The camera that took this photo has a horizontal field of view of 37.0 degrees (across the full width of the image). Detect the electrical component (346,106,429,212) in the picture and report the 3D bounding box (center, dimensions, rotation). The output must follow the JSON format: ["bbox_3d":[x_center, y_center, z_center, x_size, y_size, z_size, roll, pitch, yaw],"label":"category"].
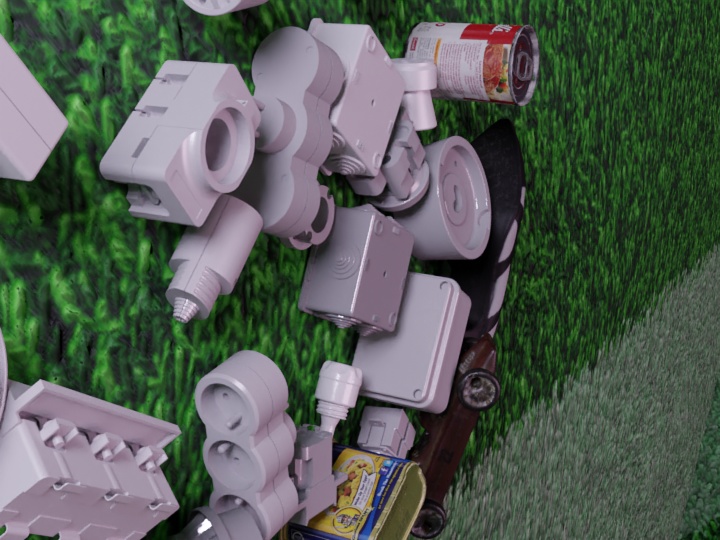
[{"bbox_3d":[0.023,-0.084,0.868,0.057,0.058,0.078,57,48,-48],"label":"electrical component"}]

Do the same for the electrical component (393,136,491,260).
[{"bbox_3d":[0.066,-0.059,0.947,0.108,0.060,0.108,20,66,-57],"label":"electrical component"}]

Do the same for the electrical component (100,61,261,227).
[{"bbox_3d":[-0.101,-0.075,0.635,0.089,0.056,0.050,-65,149,-28],"label":"electrical component"}]

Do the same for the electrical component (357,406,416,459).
[{"bbox_3d":[0.020,0.156,0.951,0.066,0.048,0.055,62,37,-49],"label":"electrical component"}]

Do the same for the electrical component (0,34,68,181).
[{"bbox_3d":[-0.186,-0.067,0.482,0.075,0.047,0.083,-66,149,-27],"label":"electrical component"}]

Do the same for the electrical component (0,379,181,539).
[{"bbox_3d":[-0.152,0.107,0.569,0.079,0.063,0.121,-39,151,8],"label":"electrical component"}]

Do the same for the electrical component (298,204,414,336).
[{"bbox_3d":[0.000,0.000,0.859,0.100,0.048,0.099,25,76,-62],"label":"electrical component"}]

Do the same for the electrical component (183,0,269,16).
[{"bbox_3d":[-0.078,-0.183,0.648,0.047,0.055,0.055,-33,127,-60],"label":"electrical component"}]

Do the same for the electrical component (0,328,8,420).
[{"bbox_3d":[-0.208,0.051,0.485,0.099,0.064,0.099,1,90,-75],"label":"electrical component"}]

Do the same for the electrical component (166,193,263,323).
[{"bbox_3d":[-0.097,-0.004,0.678,0.081,0.043,0.043,-67,150,-24],"label":"electrical component"}]

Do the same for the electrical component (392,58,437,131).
[{"bbox_3d":[0.042,-0.147,0.899,0.045,0.045,0.055,-30,124,-57],"label":"electrical component"}]

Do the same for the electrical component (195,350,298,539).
[{"bbox_3d":[-0.069,0.119,0.757,0.074,0.052,0.138,-37,130,-54],"label":"electrical component"}]

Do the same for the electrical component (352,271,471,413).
[{"bbox_3d":[0.043,0.061,0.929,0.057,0.078,0.113,37,66,-63],"label":"electrical component"}]

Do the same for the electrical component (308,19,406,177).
[{"bbox_3d":[-0.010,-0.126,0.800,0.099,0.048,0.099,46,57,-58],"label":"electrical component"}]

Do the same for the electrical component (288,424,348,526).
[{"bbox_3d":[-0.047,0.155,0.824,0.081,0.042,0.063,-18,111,-61],"label":"electrical component"}]

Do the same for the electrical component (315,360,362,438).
[{"bbox_3d":[-0.021,0.106,0.868,0.035,0.035,0.061,25,78,-62],"label":"electrical component"}]

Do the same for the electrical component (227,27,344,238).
[{"bbox_3d":[-0.057,-0.095,0.715,0.074,0.052,0.138,17,83,-63],"label":"electrical component"}]
